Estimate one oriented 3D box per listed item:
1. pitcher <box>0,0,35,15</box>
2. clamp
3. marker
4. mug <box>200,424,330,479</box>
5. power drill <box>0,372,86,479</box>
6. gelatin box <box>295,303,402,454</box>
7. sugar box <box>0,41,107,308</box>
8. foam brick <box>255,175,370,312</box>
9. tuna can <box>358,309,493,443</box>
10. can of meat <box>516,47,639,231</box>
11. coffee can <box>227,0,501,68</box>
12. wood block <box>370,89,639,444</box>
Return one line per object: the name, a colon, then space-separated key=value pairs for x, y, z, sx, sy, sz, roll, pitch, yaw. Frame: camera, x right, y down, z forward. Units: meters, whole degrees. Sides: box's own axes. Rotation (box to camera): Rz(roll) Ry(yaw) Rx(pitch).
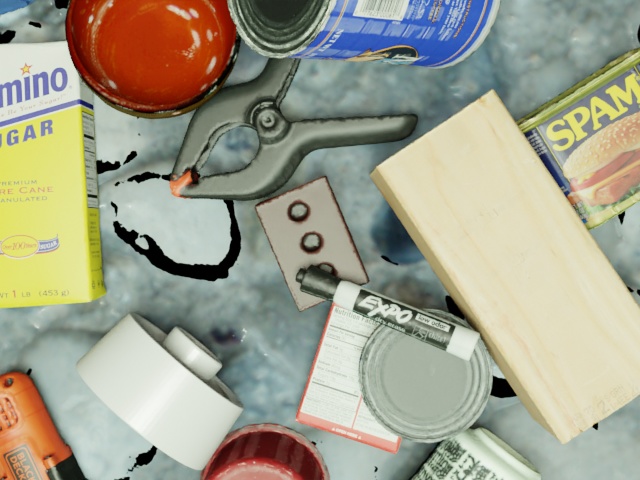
pitcher: x=-0.240 y=-0.270 z=0.674 sx=0.145 sy=0.149 sz=0.243 roll=-6 pitch=95 yaw=2
clamp: x=-0.033 y=-0.090 z=0.724 sx=0.171 sy=0.039 sz=0.120 roll=-26 pitch=80 yaw=1
marker: x=0.041 y=0.044 z=0.671 sx=0.121 sy=0.020 sz=0.020 roll=22 pitch=93 yaw=11
mug: x=-0.032 y=0.185 z=0.710 sx=0.093 sy=0.081 sz=0.117 roll=-39 pitch=90 yaw=2
power drill: x=-0.244 y=0.207 z=0.732 sx=0.187 sy=0.057 sz=0.184 roll=-26 pitch=87 yaw=0
gelatin box: x=0.031 y=0.092 z=0.731 sx=0.073 sy=0.030 sz=0.089 roll=18 pitch=90 yaw=1
sugar box: x=-0.200 y=-0.044 z=0.726 sx=0.093 sy=0.048 sz=0.176 roll=-4 pitch=93 yaw=2
foam brick: x=-0.005 y=0.001 z=0.718 sx=0.053 sy=0.051 sz=0.078 roll=-24 pitch=91 yaw=3
tuna can: x=0.067 y=0.087 z=0.696 sx=0.086 sy=0.034 sz=0.086 roll=0 pitch=87 yaw=0
can of meat: x=0.189 y=-0.065 z=0.707 sx=0.102 sy=0.057 sz=0.084 roll=-32 pitch=93 yaw=3
coffee can: x=0.028 y=-0.159 z=0.652 sx=0.140 sy=0.103 sz=0.103 roll=-5 pitch=93 yaw=-41
wood block: x=0.128 y=0.016 z=0.695 sx=0.090 sy=0.091 sz=0.206 roll=-34 pitch=90 yaw=1
